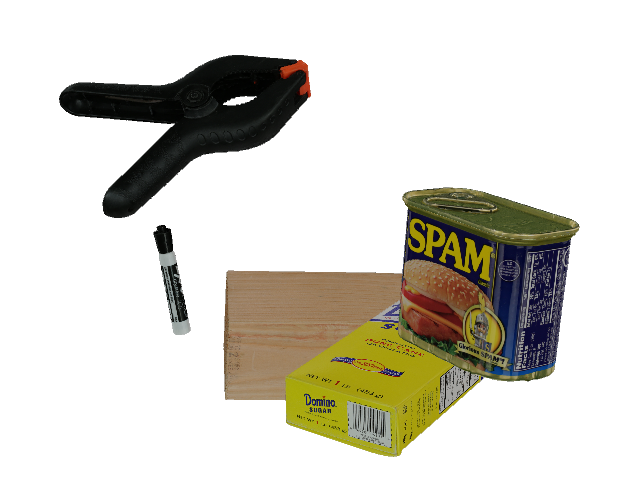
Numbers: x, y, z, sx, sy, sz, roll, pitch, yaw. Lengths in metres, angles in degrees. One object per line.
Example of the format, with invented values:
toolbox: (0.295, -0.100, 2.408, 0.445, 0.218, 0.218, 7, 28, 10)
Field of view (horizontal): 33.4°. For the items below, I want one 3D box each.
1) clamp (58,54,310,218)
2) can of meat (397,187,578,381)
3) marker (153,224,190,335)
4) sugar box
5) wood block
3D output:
clamp: (-0.093, -0.090, 0.730, 0.171, 0.120, 0.039, -27, -28, -19)
can of meat: (0.088, 0.023, 0.591, 0.057, 0.084, 0.102, -7, 19, -34)
marker: (-0.157, 0.042, 1.128, 0.020, 0.121, 0.020, -8, 18, 2)
sugar box: (0.061, 0.094, 0.797, 0.093, 0.048, 0.175, 12, 26, 31)
wood block: (0.014, 0.089, 0.998, 0.206, 0.090, 0.091, 1, 30, -7)
